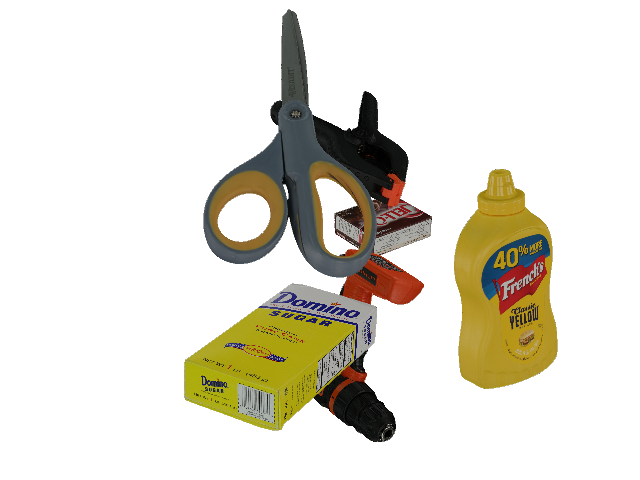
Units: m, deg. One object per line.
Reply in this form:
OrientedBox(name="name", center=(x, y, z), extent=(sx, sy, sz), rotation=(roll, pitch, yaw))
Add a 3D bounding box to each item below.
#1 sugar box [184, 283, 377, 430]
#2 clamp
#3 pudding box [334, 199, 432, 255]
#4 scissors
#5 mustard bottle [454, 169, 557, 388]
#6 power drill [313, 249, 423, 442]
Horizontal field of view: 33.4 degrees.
OrientedBox(name="sugar box", center=(-0.030, 0.095, 0.923), extent=(0.093, 0.048, 0.176), rotation=(15, 29, 25))
OrientedBox(name="clamp", center=(0.024, -0.095, 1.053), extent=(0.120, 0.039, 0.171), rotation=(-9, 40, -17))
OrientedBox(name="pudding box", center=(0.090, -0.022, 1.534), extent=(0.113, 0.039, 0.090), rotation=(-22, 36, -31))
OrientedBox(name="scissors", center=(-0.030, -0.056, 0.580), extent=(0.096, 0.202, 0.016), rotation=(-12, -39, -14))
OrientedBox(name="mustard bottle", center=(0.164, 0.030, 0.948), extent=(0.096, 0.191, 0.058), rotation=(-17, 22, -26))
OrientedBox(name="power drill", center=(0.050, 0.118, 1.238), extent=(0.057, 0.188, 0.185), rotation=(13, 15, -41))
